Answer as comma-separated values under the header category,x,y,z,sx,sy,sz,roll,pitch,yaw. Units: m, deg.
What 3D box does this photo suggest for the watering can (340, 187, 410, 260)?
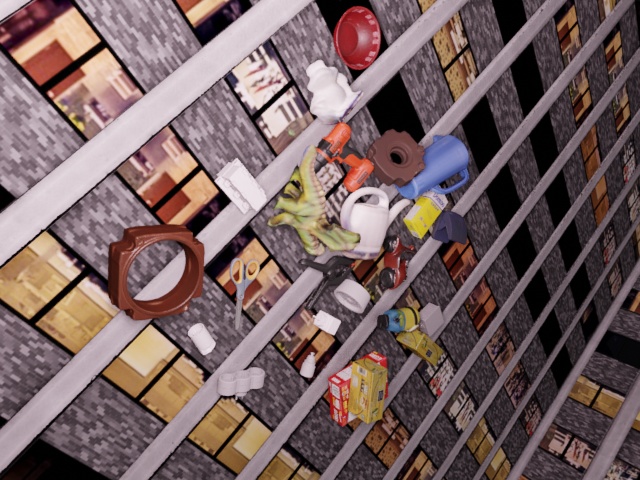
category,x,y,z,sx,sy,sz,roll,pitch,yaw
watering can,0.170,-0.046,1.582,0.348,0.105,0.223,3,103,-50

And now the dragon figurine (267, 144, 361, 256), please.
category,x,y,z,sx,sy,sz,roll,pitch,yaw
dragon figurine,0.004,-0.066,1.306,0.242,0.403,0.124,34,61,-3

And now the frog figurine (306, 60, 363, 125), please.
category,x,y,z,sx,sy,sz,roll,pitch,yaw
frog figurine,0.019,-0.390,1.369,0.159,0.122,0.138,38,85,-4
